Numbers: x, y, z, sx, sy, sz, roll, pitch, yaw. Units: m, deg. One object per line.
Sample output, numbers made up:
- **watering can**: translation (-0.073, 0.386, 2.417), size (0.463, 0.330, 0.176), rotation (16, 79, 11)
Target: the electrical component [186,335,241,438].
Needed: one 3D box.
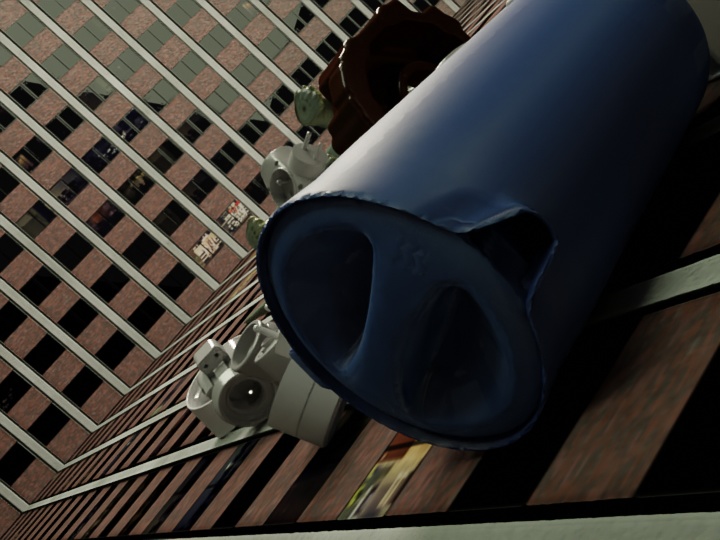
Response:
- **electrical component**: translation (-0.118, 0.112, 1.035), size (0.099, 0.064, 0.099), rotation (-38, 24, 20)

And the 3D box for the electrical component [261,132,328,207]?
- **electrical component**: translation (-0.055, -0.098, 1.060), size (0.044, 0.077, 0.079), rotation (-16, -40, -40)

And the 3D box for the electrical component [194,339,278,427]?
- **electrical component**: translation (-0.102, 0.099, 0.918), size (0.058, 0.078, 0.057), rotation (-47, 27, -1)

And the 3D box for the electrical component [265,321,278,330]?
- **electrical component**: translation (-0.088, 0.080, 0.974), size (0.062, 0.048, 0.048), rotation (-39, 8, 3)

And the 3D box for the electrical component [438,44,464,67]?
- **electrical component**: translation (0.081, -0.087, 0.649), size (0.060, 0.108, 0.108), rotation (26, 69, 44)

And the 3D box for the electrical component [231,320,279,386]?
- **electrical component**: translation (-0.062, 0.072, 0.841), size (0.044, 0.065, 0.044), rotation (-48, 25, 31)

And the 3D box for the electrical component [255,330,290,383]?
- **electrical component**: translation (-0.039, 0.068, 0.739), size (0.044, 0.065, 0.044), rotation (-47, 9, 9)

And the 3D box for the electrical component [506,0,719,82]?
- **electrical component**: translation (0.155, -0.151, 0.612), size (0.056, 0.109, 0.109), rotation (-52, 9, -15)

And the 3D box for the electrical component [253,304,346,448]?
- **electrical component**: translation (-0.032, 0.043, 0.697), size (0.052, 0.074, 0.138), rotation (104, -171, -51)
